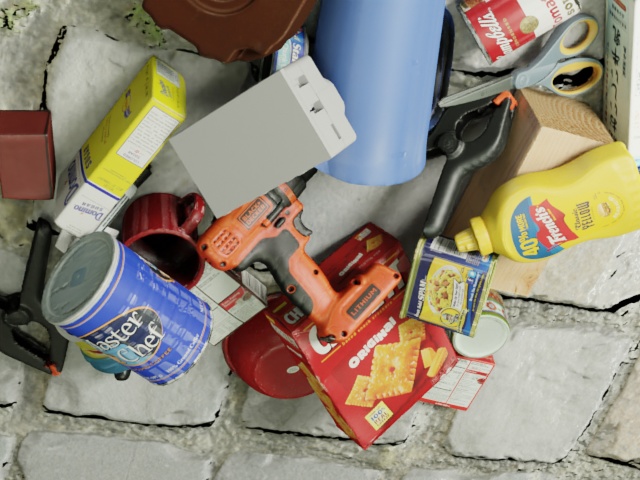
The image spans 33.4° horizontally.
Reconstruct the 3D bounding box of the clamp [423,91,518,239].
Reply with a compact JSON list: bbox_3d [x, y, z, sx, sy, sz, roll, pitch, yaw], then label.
[{"bbox_3d":[0.130,-0.097,1.125,0.171,0.120,0.039,-49,157,2],"label":"clamp"}]

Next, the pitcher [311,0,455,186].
[{"bbox_3d":[0.062,-0.186,1.023,0.145,0.149,0.243,10,122,2],"label":"pitcher"}]

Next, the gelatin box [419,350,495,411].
[{"bbox_3d":[0.170,0.172,1.358,0.073,0.030,0.089,14,123,-17],"label":"gelatin box"}]

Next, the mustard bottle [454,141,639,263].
[{"bbox_3d":[0.230,-0.027,1.088,0.192,0.058,0.096,-19,125,7],"label":"mustard bottle"}]

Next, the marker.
[{"bbox_3d":[-0.217,-0.034,1.111,0.121,0.020,0.020,-52,124,-13],"label":"marker"}]

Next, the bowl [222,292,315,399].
[{"bbox_3d":[-0.036,0.140,1.285,0.162,0.055,0.162,-5,127,-6],"label":"bowl"}]

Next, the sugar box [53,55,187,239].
[{"bbox_3d":[-0.201,-0.091,1.061,0.048,0.093,0.176,33,115,-27],"label":"sugar box"}]

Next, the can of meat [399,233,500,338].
[{"bbox_3d":[0.139,0.047,1.142,0.084,0.057,0.102,17,121,12],"label":"can of meat"}]

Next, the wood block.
[{"bbox_3d":[0.222,-0.051,1.162,0.090,0.090,0.206,11,124,-17],"label":"wood block"}]

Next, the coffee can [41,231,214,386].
[{"bbox_3d":[-0.191,0.070,1.067,0.103,0.103,0.140,-37,129,17],"label":"coffee can"}]

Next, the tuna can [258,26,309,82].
[{"bbox_3d":[-0.037,-0.167,1.036,0.033,0.086,0.086,7,125,-12],"label":"tuna can"}]

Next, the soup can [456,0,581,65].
[{"bbox_3d":[0.194,-0.226,1.041,0.102,0.068,0.068,-30,126,12],"label":"soup can"}]

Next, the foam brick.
[{"bbox_3d":[-0.295,-0.086,1.075,0.051,0.053,0.078,-2,125,-8],"label":"foam brick"}]

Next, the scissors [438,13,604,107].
[{"bbox_3d":[0.210,-0.181,1.074,0.201,0.016,0.096,-5,119,-29],"label":"scissors"}]

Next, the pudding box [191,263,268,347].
[{"bbox_3d":[-0.128,0.060,1.221,0.090,0.039,0.113,-37,122,19],"label":"pudding box"}]

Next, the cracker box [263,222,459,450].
[{"bbox_3d":[0.055,0.114,1.231,0.164,0.072,0.213,-40,128,-14],"label":"cracker box"}]

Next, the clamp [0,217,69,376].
[{"bbox_3d":[-0.350,0.076,1.197,0.164,0.036,0.210,-13,128,1],"label":"clamp"}]

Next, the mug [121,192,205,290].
[{"bbox_3d":[-0.164,-0.005,1.138,0.093,0.081,0.117,30,117,-27],"label":"mug"}]

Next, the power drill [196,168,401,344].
[{"bbox_3d":[-0.007,0.001,1.113,0.187,0.057,0.184,43,79,-4],"label":"power drill"}]
